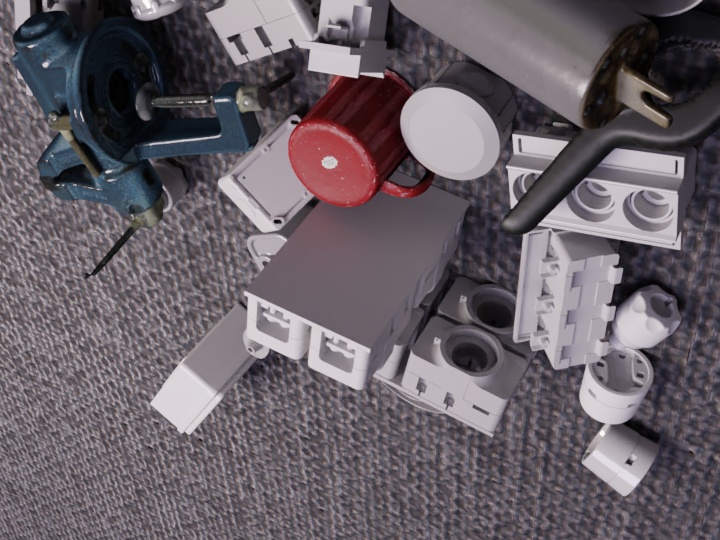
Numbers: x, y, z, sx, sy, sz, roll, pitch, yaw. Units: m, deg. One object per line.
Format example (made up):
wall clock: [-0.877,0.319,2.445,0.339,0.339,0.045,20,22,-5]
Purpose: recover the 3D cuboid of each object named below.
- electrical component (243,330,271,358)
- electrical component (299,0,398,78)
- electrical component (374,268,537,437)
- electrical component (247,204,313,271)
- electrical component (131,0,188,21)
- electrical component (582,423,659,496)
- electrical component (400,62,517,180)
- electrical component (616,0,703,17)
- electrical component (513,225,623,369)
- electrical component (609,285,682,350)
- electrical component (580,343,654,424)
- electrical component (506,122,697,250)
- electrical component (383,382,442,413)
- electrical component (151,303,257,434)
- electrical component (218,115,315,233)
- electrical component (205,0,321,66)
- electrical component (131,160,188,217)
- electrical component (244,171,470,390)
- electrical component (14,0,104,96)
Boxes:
electrical component: [-0.087,0.052,1.059,0.043,0.081,0.043,20,137,19]
electrical component: [-0.006,-0.176,0.793,0.042,0.081,0.063,13,105,24]
electrical component: [0.058,0.048,0.933,0.186,0.105,0.060,26,139,12]
electrical component: [-0.054,-0.011,0.992,0.054,0.059,0.095,-2,126,37]
electrical component: [-0.171,-0.237,0.874,0.048,0.048,0.062,-3,117,37]
electrical component: [0.232,0.166,0.962,0.047,0.055,0.055,35,140,8]
electrical component: [0.075,-0.112,0.811,0.080,0.051,0.080,19,137,19]
electrical component: [0.174,-0.205,0.643,0.099,0.064,0.099,20,137,19]
electrical component: [0.168,0.016,0.848,0.079,0.063,0.121,-10,134,-8]
electrical component: [0.223,0.043,0.860,0.043,0.043,0.062,37,142,0]
electrical component: [0.215,0.097,0.909,0.055,0.055,0.047,23,142,15]
electrical component: [0.175,-0.065,0.775,0.121,0.063,0.078,12,134,26]
electrical component: [0.063,0.087,1.018,0.099,0.064,0.099,27,153,15]
electrical component: [-0.156,0.105,1.137,0.056,0.108,0.108,41,140,-1]
electrical component: [-0.065,-0.085,0.916,0.061,0.096,0.061,47,166,-12]
electrical component: [-0.068,-0.202,0.828,0.089,0.050,0.055,-8,123,40]
electrical component: [-0.198,-0.073,1.033,0.043,0.062,0.043,20,137,19]
electrical component: [0.000,0.000,0.866,0.105,0.186,0.060,24,138,14]
electrical component: [-0.261,-0.218,0.934,0.063,0.078,0.121,16,138,-2]
